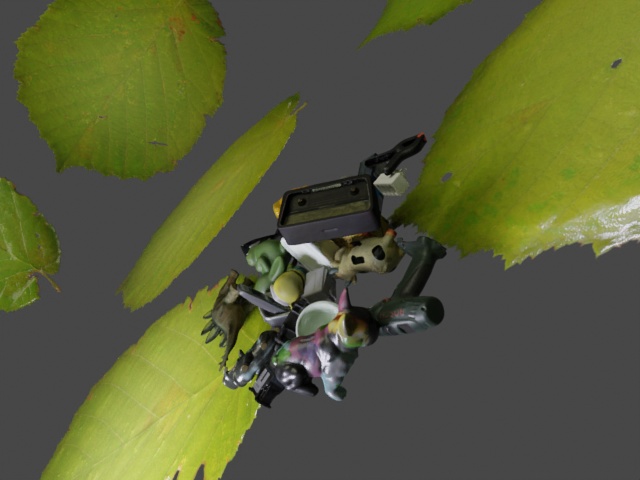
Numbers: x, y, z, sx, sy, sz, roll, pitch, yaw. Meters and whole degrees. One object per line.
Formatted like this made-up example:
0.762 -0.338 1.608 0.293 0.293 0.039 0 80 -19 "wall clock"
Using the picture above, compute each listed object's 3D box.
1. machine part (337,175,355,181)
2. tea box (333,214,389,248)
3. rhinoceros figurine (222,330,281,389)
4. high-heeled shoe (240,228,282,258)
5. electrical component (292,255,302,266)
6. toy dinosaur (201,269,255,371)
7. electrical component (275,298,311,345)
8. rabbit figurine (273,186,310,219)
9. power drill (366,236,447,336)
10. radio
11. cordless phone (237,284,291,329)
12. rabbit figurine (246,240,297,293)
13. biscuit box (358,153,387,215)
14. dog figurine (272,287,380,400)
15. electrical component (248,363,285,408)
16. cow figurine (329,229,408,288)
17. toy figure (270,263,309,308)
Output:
0.058 -0.123 1.456 0.079 0.079 0.243 -38 0 27 "machine part"
0.077 -0.026 1.349 0.170 0.098 0.068 -23 36 48 "tea box"
-0.175 0.306 1.365 0.190 0.073 0.112 -48 27 7 "rhinoceros figurine"
-0.160 -0.023 1.687 0.086 0.145 0.249 -25 38 43 "high-heeled shoe"
-0.052 0.033 1.575 0.063 0.021 0.094 -18 42 50 "electrical component"
-0.270 0.224 1.609 0.198 0.105 0.472 -57 16 7 "toy dinosaur"
-0.056 0.201 1.269 0.115 0.058 0.134 -56 -4 -15 "electrical component"
-0.038 -0.077 1.628 0.162 0.121 0.173 -36 42 12 "rabbit figurine"
0.159 0.095 1.076 0.232 0.086 0.207 -9 45 54 "power drill"
0.022 -0.070 1.248 0.230 0.073 0.131 -9 47 15 "radio"
-0.144 0.153 1.386 0.088 0.184 0.147 -54 25 7 "cordless phone"
-0.127 0.093 1.522 0.159 0.121 0.170 -22 47 39 "rabbit figurine"
0.136 -0.141 1.446 0.063 0.059 0.203 -29 33 38 "biscuit box"
0.010 0.194 1.038 0.108 0.192 0.219 -80 0 -56 "dog figurine"
-0.109 0.325 1.261 0.119 0.047 0.075 -54 26 -1 "electrical component"
0.103 0.044 1.237 0.195 0.085 0.127 -2 49 56 "cow figurine"
-0.069 0.107 1.371 0.089 0.082 0.180 -67 -12 17 "toy figure"
